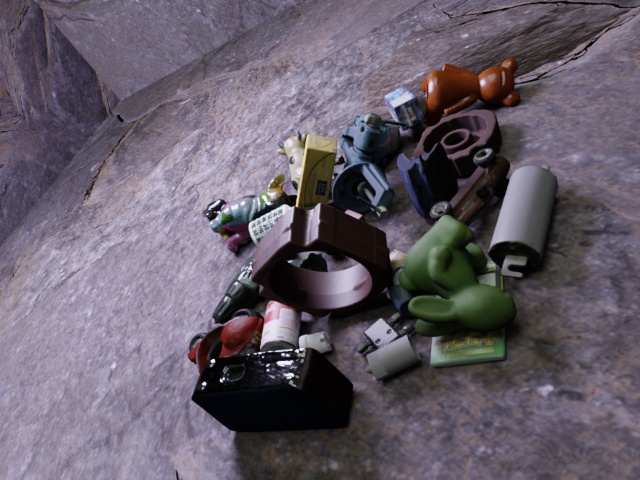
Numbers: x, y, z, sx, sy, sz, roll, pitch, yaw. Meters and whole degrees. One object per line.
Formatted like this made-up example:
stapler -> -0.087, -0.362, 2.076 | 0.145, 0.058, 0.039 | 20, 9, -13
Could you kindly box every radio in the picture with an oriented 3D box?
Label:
radio -> -0.078, 0.235, 0.833 | 0.230, 0.131, 0.073 | -15, 41, 29

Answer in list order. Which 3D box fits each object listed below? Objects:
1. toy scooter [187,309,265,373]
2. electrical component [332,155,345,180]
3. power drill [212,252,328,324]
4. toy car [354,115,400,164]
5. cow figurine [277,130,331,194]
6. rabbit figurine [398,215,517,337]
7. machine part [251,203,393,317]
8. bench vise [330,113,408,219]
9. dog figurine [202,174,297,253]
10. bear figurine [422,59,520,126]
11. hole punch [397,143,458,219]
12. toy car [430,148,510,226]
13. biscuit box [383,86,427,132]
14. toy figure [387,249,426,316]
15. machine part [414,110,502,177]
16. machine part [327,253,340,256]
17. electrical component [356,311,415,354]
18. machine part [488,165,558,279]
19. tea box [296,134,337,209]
toy scooter -> -0.179, 0.213, 1.005 | 0.184, 0.075, 0.135 | -27, 34, 20
electrical component -> 0.061, -0.164, 1.274 | 0.078, 0.045, 0.102 | -23, 36, 22
power drill -> -0.094, 0.089, 1.085 | 0.207, 0.086, 0.232 | -5, 41, 49
toy car -> 0.137, -0.239, 1.262 | 0.103, 0.109, 0.162 | -4, 25, 0
cow figurine -> -0.044, -0.182, 1.318 | 0.085, 0.127, 0.195 | -26, 37, 10
rabbit figurine -> 0.198, 0.069, 0.779 | 0.159, 0.121, 0.170 | -34, 46, -5
machine part -> 0.003, 0.039, 0.904 | 0.201, 0.201, 0.087 | -43, 32, 44
bench vise -> 0.099, -0.132, 1.091 | 0.223, 0.129, 0.241 | -59, 30, 24
dog figurine -> -0.165, -0.078, 1.324 | 0.219, 0.108, 0.192 | -35, 30, -6
bear figurine -> 0.332, -0.331, 1.192 | 0.196, 0.120, 0.132 | -5, -6, 2
hole punch -> 0.193, -0.108, 1.016 | 0.092, 0.142, 0.116 | -8, 29, 33
toy car -> 0.267, -0.070, 0.933 | 0.202, 0.089, 0.053 | -48, 31, -19
biscuit box -> 0.199, -0.315, 1.279 | 0.059, 0.062, 0.203 | -25, 20, 10
toy figure -> 0.143, 0.062, 0.917 | 0.064, 0.057, 0.155 | 7, 35, -10
machine part -> 0.284, -0.195, 1.102 | 0.179, 0.056, 0.179 | -23, 35, 17
machine part -> -0.002, -0.003, 1.119 | 0.039, 0.084, 0.139 | -63, 25, 6
electrical component -> 0.104, 0.157, 0.863 | 0.094, 0.021, 0.063 | -39, 34, -4
machine part -> 0.324, -0.036, 0.852 | 0.079, 0.079, 0.243 | -3, 47, 40
tea box -> -0.010, -0.134, 1.179 | 0.068, 0.169, 0.098 | 10, 27, -4
